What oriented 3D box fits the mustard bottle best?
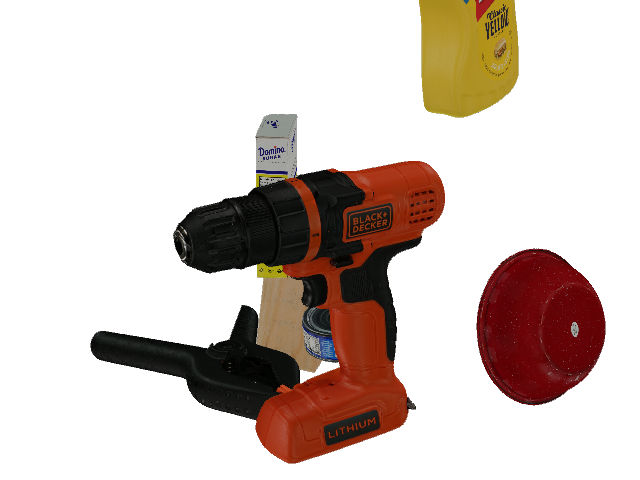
[{"bbox_3d":[0.107,-0.193,0.776,0.058,0.191,0.096,18,40,36],"label":"mustard bottle"}]

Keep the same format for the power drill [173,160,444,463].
[{"bbox_3d":[-0.004,0.047,0.686,0.184,0.188,0.057,-12,28,-27],"label":"power drill"}]

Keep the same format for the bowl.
[{"bbox_3d":[0.236,0.088,1.078,0.161,0.162,0.055,0,-1,-33],"label":"bowl"}]

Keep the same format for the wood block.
[{"bbox_3d":[-0.026,0.061,1.454,0.090,0.206,0.090,12,21,11],"label":"wood block"}]

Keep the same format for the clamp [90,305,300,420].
[{"bbox_3d":[-0.075,0.102,0.909,0.164,0.036,0.210,-13,22,-40],"label":"clamp"}]

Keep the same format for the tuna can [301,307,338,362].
[{"bbox_3d":[0.023,0.091,1.126,0.086,0.034,0.086,-6,27,3],"label":"tuna can"}]

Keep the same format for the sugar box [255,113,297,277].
[{"bbox_3d":[-0.052,-0.053,1.259,0.048,0.176,0.093,0,23,5],"label":"sugar box"}]
